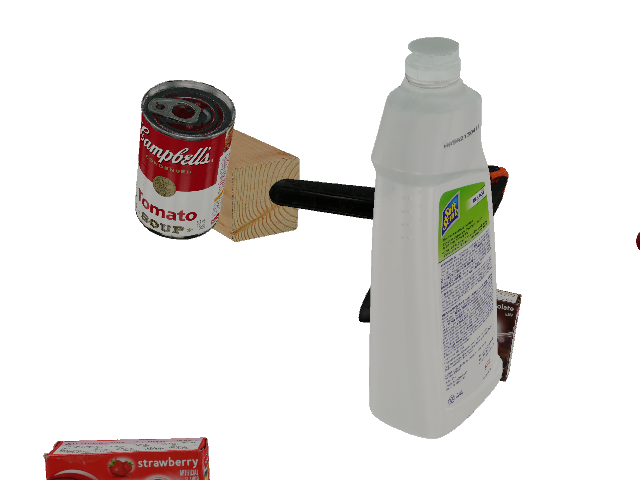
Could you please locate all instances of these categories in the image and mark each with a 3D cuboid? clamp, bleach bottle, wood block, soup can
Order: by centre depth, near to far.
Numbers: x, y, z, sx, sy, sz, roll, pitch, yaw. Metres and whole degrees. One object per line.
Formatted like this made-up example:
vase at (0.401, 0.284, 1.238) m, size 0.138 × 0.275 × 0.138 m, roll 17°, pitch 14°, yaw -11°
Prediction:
bleach bottle at (0.072, -0.003, 0.658) m, size 0.068 × 0.251 × 0.102 m, roll 18°, pitch 36°, yaw 31°
soup can at (-0.103, -0.059, 0.799) m, size 0.068 × 0.102 × 0.068 m, roll 7°, pitch 43°, yaw -7°
clamp at (0.080, -0.014, 0.924) m, size 0.209 × 0.165 × 0.036 m, roll -14°, pitch -38°, yaw -19°
wood block at (-0.119, -0.077, 1.284) m, size 0.090 × 0.090 × 0.206 m, roll -12°, pitch 25°, yaw -33°

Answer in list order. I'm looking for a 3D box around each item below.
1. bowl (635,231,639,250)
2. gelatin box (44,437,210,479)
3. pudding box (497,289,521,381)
bowl at (0.410, 0.027, 1.109) m, size 0.162 × 0.055 × 0.162 m, roll -3°, pitch 22°, yaw 1°
gelatin box at (-0.106, 0.149, 0.592) m, size 0.089 × 0.073 × 0.030 m, roll -2°, pitch 5°, yaw 1°
pudding box at (0.149, 0.091, 1.123) m, size 0.113 × 0.090 × 0.039 m, roll 10°, pitch 21°, yaw 12°
